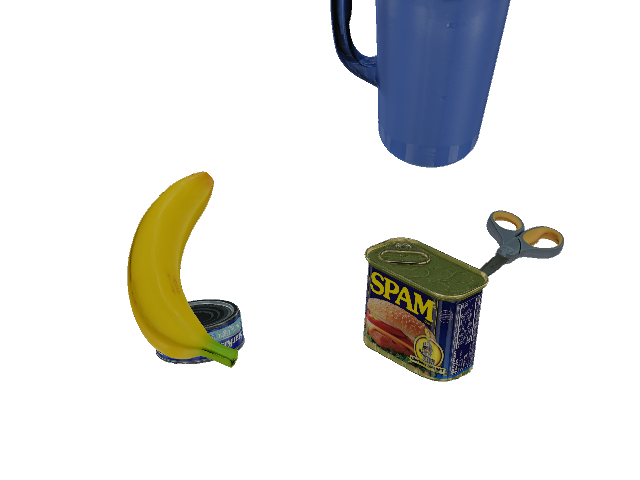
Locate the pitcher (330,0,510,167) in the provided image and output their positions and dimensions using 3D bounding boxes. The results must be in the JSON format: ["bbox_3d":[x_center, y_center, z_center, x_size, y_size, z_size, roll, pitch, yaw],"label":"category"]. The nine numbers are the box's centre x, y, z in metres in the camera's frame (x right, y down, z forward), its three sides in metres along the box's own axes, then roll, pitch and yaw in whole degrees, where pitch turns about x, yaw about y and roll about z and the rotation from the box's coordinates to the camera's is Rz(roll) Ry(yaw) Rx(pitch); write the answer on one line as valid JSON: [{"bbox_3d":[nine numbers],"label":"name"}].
[{"bbox_3d":[0.104,-0.190,1.055,0.144,0.243,0.149,-35,59,-25],"label":"pitcher"}]

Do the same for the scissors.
[{"bbox_3d":[0.188,0.004,1.148,0.201,0.016,0.096,-13,38,-44],"label":"scissors"}]

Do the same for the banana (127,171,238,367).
[{"bbox_3d":[-0.104,0.018,0.766,0.069,0.037,0.198,7,42,-19],"label":"banana"}]

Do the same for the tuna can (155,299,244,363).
[{"bbox_3d":[-0.117,0.086,1.019,0.086,0.034,0.086,-6,17,2],"label":"tuna can"}]

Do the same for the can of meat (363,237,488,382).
[{"bbox_3d":[0.082,0.057,0.867,0.057,0.084,0.102,-21,35,-39],"label":"can of meat"}]
